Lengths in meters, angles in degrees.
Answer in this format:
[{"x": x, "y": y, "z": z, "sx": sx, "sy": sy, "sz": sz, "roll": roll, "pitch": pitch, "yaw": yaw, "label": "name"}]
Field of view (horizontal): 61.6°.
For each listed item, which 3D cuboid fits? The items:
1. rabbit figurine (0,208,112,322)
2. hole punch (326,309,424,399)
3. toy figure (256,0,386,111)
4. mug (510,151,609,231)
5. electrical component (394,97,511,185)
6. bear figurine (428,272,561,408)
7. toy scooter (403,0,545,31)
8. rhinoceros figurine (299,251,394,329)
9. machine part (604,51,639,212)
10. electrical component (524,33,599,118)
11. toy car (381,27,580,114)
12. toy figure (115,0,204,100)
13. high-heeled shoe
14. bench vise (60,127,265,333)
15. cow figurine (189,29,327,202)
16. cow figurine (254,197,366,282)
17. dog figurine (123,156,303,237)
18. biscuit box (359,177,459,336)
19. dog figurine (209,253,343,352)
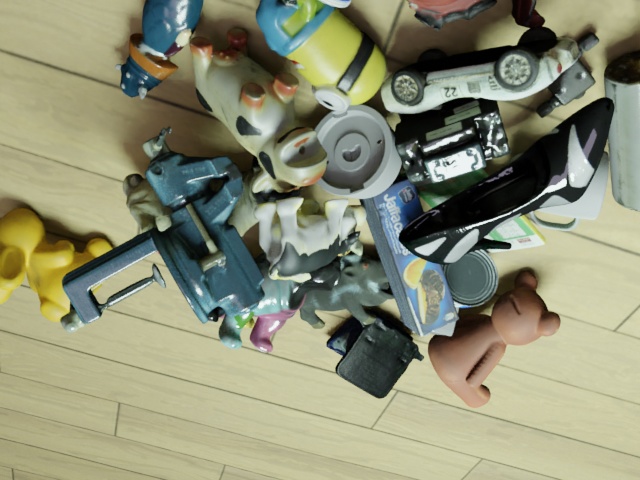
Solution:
[{"x": -0.419, "y": 0.035, "z": 0.800, "sx": 0.122, "sy": 0.162, "sz": 0.173, "roll": -32, "pitch": 101, "yaw": 42, "label": "rabbit figurine"}, {"x": 0.084, "y": 0.177, "z": 0.882, "sx": 0.142, "sy": 0.092, "sz": 0.115, "roll": 36, "pitch": 95, "yaw": -18, "label": "hole punch"}, {"x": -0.004, "y": -0.217, "z": 0.570, "sx": 0.089, "sy": 0.082, "sz": 0.180, "roll": -30, "pitch": 117, "yaw": 27, "label": "toy figure"}, {"x": 0.285, "y": -0.063, "z": 0.660, "sx": 0.107, "sy": 0.081, "sz": 0.109, "roll": 11, "pitch": 135, "yaw": 17, "label": "mug"}, {"x": 0.143, "y": -0.118, "z": 0.595, "sx": 0.115, "sy": 0.134, "sz": 0.058, "roll": -17, "pitch": 123, "yaw": 23, "label": "electrical component"}, {"x": 0.265, "y": 0.147, "z": 0.806, "sx": 0.196, "sy": 0.120, "sz": 0.131, "roll": -35, "pitch": 134, "yaw": 15, "label": "bear figurine"}, {"x": 0.160, "y": -0.257, "z": 0.522, "sx": 0.184, "sy": 0.075, "sz": 0.135, "roll": -15, "pitch": 126, "yaw": 13, "label": "toy scooter"}, {"x": 0.047, "y": 0.064, "z": 0.799, "sx": 0.190, "sy": 0.073, "sz": 0.112, "roll": -16, "pitch": 114, "yaw": 21, "label": "rhinoceros figurine"}, {"x": 0.365, "y": -0.119, "z": 0.601, "sx": 0.079, "sy": 0.079, "sz": 0.242, "roll": -14, "pitch": 124, "yaw": 18, "label": "machine part"}, {"x": 0.273, "y": -0.182, "z": 0.597, "sx": 0.063, "sy": 0.021, "sz": 0.094, "roll": 37, "pitch": 123, "yaw": -21, "label": "electrical component"}, {"x": 0.156, "y": -0.169, "z": 0.550, "sx": 0.202, "sy": 0.073, "sz": 0.056, "roll": 4, "pitch": 126, "yaw": 40, "label": "toy car"}, {"x": -0.180, "y": -0.221, "z": 0.602, "sx": 0.058, "sy": 0.064, "sz": 0.154, "roll": 9, "pitch": 138, "yaw": -38, "label": "toy figure"}, {"x": 0.187, "y": -0.061, "z": 0.581, "sx": 0.145, "sy": 0.086, "sz": 0.248, "roll": 8, "pitch": 135, "yaw": -11, "label": "high-heeled shoe"}, {"x": -0.178, "y": 0.011, "z": 0.585, "sx": 0.241, "sy": 0.129, "sz": 0.223, "roll": -30, "pitch": 109, "yaw": -11, "label": "bench vise"}, {"x": -0.067, "y": -0.130, "z": 0.599, "sx": 0.195, "sy": 0.085, "sz": 0.127, "roll": 46, "pitch": 149, "yaw": 22, "label": "cow figurine"}, {"x": 0.001, "y": -0.002, "z": 0.639, "sx": 0.068, "sy": 0.167, "sz": 0.098, "roll": -6, "pitch": 88, "yaw": 42, "label": "cow figurine"}, {"x": -0.137, "y": -0.069, "z": 0.698, "sx": 0.190, "sy": 0.121, "sz": 0.172, "roll": -44, "pitch": 111, "yaw": 4, "label": "dog figurine"}, {"x": 0.115, "y": 0.020, "z": 0.701, "sx": 0.059, "sy": 0.063, "sz": 0.202, "roll": -23, "pitch": 102, "yaw": -9, "label": "biscuit box"}, {"x": -0.067, "y": 0.042, "z": 0.762, "sx": 0.219, "sy": 0.192, "sz": 0.108, "roll": -54, "pitch": 140, "yaw": 4, "label": "dog figurine"}]
